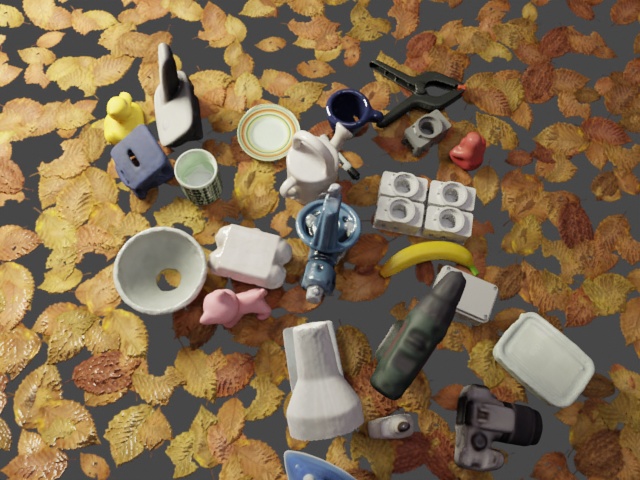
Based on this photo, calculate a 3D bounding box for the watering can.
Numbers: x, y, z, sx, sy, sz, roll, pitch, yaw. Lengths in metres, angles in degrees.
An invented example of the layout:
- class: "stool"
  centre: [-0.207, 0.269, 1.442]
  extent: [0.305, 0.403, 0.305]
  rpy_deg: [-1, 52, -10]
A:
- class: "watering can"
  centre: [-0.010, -0.152, 1.085]
  extent: [0.101, 0.194, 0.173]
  rpy_deg: [21, 72, 4]

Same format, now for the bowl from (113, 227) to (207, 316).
- class: "bowl"
  centre: [-0.289, 0.064, 1.063]
  extent: [0.167, 0.075, 0.167]
  rpy_deg: [1, 72, -2]

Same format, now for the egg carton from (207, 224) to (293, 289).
- class: "egg carton"
  centre: [-0.131, 0.031, 1.084]
  extent: [0.150, 0.069, 0.107]
  rpy_deg: [14, 72, 2]

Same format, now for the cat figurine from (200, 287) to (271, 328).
- class: "cat figurine"
  centre: [-0.154, 0.115, 1.030]
  extent: [0.128, 0.118, 0.067]
  rpy_deg: [-16, 73, -8]

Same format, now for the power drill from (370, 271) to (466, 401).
- class: "power drill"
  centre: [0.159, 0.168, 0.980]
  extent: [0.075, 0.208, 0.230]
  rpy_deg: [32, 73, 8]

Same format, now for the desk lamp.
- class: "desk lamp"
  centre: [-0.007, 0.224, 0.951]
  extent: [0.118, 0.213, 0.203]
  rpy_deg: [-10, 72, -6]

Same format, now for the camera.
- class: "camera"
  centre: [0.311, 0.331, 0.991]
  extent: [0.137, 0.101, 0.143]
  rpy_deg: [10, 72, 1]

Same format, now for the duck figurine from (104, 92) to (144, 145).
- class: "duck figurine"
  centre: [-0.403, -0.248, 1.154]
  extent: [0.077, 0.086, 0.104]
  rpy_deg: [18, 72, 3]

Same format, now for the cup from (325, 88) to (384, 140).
- class: "cup"
  centre: [0.068, -0.246, 1.172]
  extent: [0.117, 0.095, 0.092]
  rpy_deg: [10, 72, 1]

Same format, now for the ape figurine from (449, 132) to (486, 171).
- class: "ape figurine"
  centre: [0.307, -0.188, 1.166]
  extent: [0.078, 0.092, 0.076]
  rpy_deg: [-10, 72, -6]

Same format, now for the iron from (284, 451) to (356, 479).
- class: "iron"
  centre: [0.032, 0.440, 0.920]
  extent: [0.258, 0.141, 0.119]
  rpy_deg: [43, 75, 11]

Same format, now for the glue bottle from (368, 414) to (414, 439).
- class: "glue bottle"
  centre: [0.126, 0.311, 0.950]
  extent: [0.078, 0.173, 0.037]
  rpy_deg: [-8, 72, -5]

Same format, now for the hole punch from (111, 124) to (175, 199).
- class: "hole punch"
  centre: [-0.351, -0.154, 1.123]
  extent: [0.101, 0.091, 0.108]
  rpy_deg: [-32, 76, -12]

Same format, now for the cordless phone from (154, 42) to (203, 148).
- class: "cordless phone"
  centre: [-0.290, -0.280, 1.118]
  extent: [0.094, 0.185, 0.147]
  rpy_deg: [-13, 73, -7]

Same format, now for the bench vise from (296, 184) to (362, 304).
- class: "bench vise"
  centre: [0.021, 0.003, 1.022]
  extent: [0.121, 0.220, 0.207]
  rpy_deg: [-6, 72, -4]
